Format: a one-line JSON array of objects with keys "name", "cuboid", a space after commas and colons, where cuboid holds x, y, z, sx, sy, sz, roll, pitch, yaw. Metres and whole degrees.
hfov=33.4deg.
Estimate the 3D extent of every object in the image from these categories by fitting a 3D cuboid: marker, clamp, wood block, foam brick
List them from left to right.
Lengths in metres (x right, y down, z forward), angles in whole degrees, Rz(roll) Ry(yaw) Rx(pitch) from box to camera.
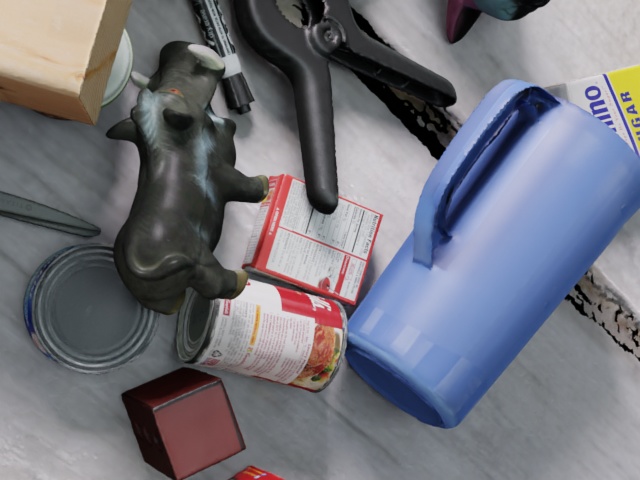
[{"name": "wood block", "cuboid": [-0.220, -0.141, 0.605, 0.206, 0.091, 0.090, 16, 84, -5]}, {"name": "foam brick", "cuboid": [-0.093, 0.121, 0.712, 0.051, 0.078, 0.053, -22, 98, -24]}, {"name": "marker", "cuboid": [-0.074, -0.147, 0.754, 0.020, 0.020, 0.121, -24, 100, -24]}, {"name": "clamp", "cuboid": [-0.004, -0.132, 0.770, 0.210, 0.036, 0.164, 49, 58, -14]}]

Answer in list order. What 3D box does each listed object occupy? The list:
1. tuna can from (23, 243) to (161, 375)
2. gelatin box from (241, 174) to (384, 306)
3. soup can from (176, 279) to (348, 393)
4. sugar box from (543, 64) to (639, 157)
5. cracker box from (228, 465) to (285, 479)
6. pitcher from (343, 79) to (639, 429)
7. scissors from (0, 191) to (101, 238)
[{"name": "tuna can", "cuboid": [-0.151, 0.045, 0.707, 0.086, 0.034, 0.086, 0, 90, -26]}, {"name": "gelatin box", "cuboid": [-0.005, 0.001, 0.782, 0.089, 0.030, 0.073, 22, 79, -25]}, {"name": "soup can", "cuboid": [-0.041, 0.064, 0.743, 0.102, 0.069, 0.068, 16, 83, -25]}, {"name": "sugar box", "cuboid": [0.274, -0.104, 0.912, 0.176, 0.048, 0.093, -17, 97, -27]}, {"name": "cracker box", "cuboid": [-0.085, 0.237, 0.667, 0.213, 0.164, 0.072, -31, 101, -23]}, {"name": "pitcher", "cuboid": [0.120, 0.010, 0.789, 0.149, 0.145, 0.242, 40, 75, 0]}, {"name": "scissors", "cuboid": [-0.246, -0.018, 0.671, 0.201, 0.016, 0.096, 34, 77, -22]}]
